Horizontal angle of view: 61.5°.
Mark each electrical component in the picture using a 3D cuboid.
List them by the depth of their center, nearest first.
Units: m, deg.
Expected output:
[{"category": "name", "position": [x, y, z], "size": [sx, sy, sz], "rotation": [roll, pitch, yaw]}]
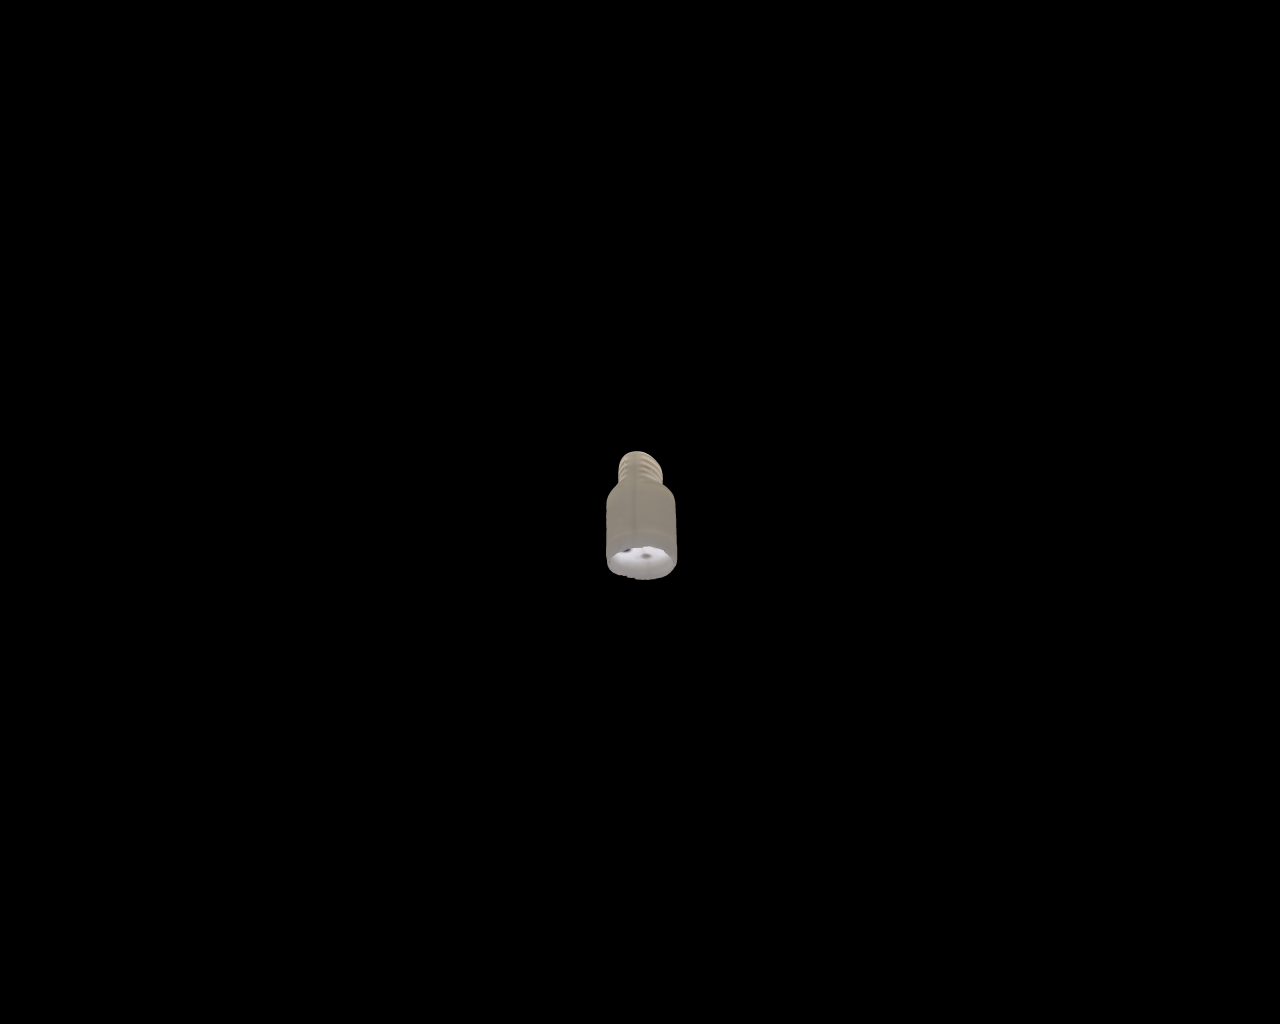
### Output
[{"category": "electrical component", "position": [0.001, -0.003, 0.650], "size": [0.043, 0.081, 0.043], "rotation": [0, -31, 0]}]
